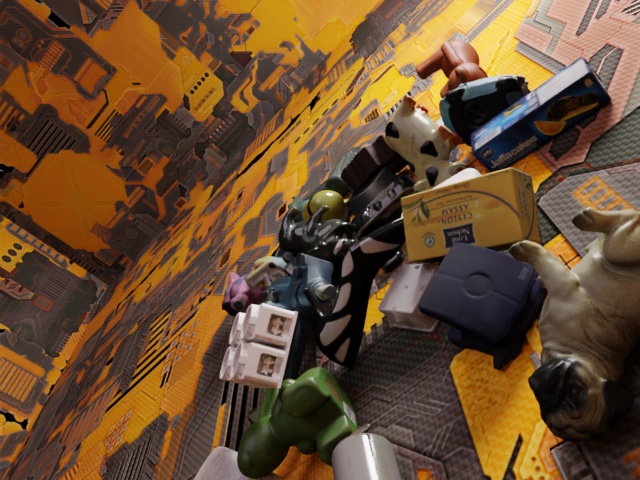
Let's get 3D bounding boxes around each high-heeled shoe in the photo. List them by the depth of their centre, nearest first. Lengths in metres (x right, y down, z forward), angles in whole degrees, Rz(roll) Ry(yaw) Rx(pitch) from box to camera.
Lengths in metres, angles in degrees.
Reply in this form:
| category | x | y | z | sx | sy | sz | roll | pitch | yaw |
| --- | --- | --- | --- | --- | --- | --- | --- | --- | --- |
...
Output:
| category | x | y | z | sx | sy | sz | roll | pitch | yaw |
| --- | --- | --- | --- | --- | --- | --- | --- | --- | --- |
| high-heeled shoe | 0.084 | 0.080 | 0.825 | 0.249 | 0.145 | 0.086 | -38 | -12 | 13 |

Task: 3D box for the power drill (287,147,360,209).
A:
| category | x | y | z | sx | sy | sz | roll | pitch | yaw |
| --- | --- | --- | --- | --- | --- | --- | --- | --- | --- |
| power drill | 0.023 | -0.134 | 1.337 | 0.207 | 0.086 | 0.232 | -34 | 16 | 22 |

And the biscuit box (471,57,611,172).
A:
| category | x | y | z | sx | sy | sz | roll | pitch | yaw |
| --- | --- | --- | --- | --- | --- | --- | --- | --- | --- |
| biscuit box | 0.333 | -0.185 | 0.830 | 0.203 | 0.062 | 0.059 | -36 | 26 | 34 |

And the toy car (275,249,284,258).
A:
| category | x | y | z | sx | sy | sz | roll | pitch | yaw |
| --- | --- | --- | --- | --- | --- | --- | --- | --- | --- |
| toy car | -0.040 | 0.028 | 1.217 | 0.202 | 0.056 | 0.073 | -6 | 53 | 56 |

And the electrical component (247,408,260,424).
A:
| category | x | y | z | sx | sy | sz | roll | pitch | yaw |
| --- | --- | --- | --- | --- | --- | --- | --- | --- | --- |
| electrical component | -0.084 | 0.300 | 0.882 | 0.078 | 0.045 | 0.102 | -29 | 12 | -31 |

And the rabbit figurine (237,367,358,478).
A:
| category | x | y | z | sx | sy | sz | roll | pitch | yaw |
| --- | --- | --- | --- | --- | --- | --- | --- | --- | --- |
| rabbit figurine | -0.048 | 0.253 | 0.755 | 0.170 | 0.121 | 0.159 | -36 | 14 | 4 |

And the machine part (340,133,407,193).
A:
| category | x | y | z | sx | sy | sz | roll | pitch | yaw |
| --- | --- | --- | --- | --- | --- | --- | --- | --- | --- |
| machine part | 0.129 | -0.160 | 1.088 | 0.179 | 0.056 | 0.179 | -34 | -10 | -7 |

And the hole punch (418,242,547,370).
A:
| category | x | y | z | sx | sy | sz | roll | pitch | yaw |
| --- | --- | --- | --- | --- | --- | --- | --- | --- | --- |
| hole punch | 0.196 | 0.069 | 0.652 | 0.142 | 0.092 | 0.116 | -54 | 25 | -19 |

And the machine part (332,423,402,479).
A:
| category | x | y | z | sx | sy | sz | roll | pitch | yaw |
| --- | --- | --- | --- | --- | --- | --- | --- | --- | --- |
| machine part | 0.057 | 0.293 | 0.567 | 0.079 | 0.079 | 0.243 | -44 | 23 | 15 |

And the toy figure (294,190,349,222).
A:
| category | x | y | z | sx | sy | sz | roll | pitch | yaw |
| --- | --- | --- | --- | --- | --- | --- | --- | --- | --- |
| toy figure | -0.007 | -0.057 | 1.177 | 0.180 | 0.089 | 0.082 | -6 | 70 | 61 |

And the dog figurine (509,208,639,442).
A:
| category | x | y | z | sx | sy | sz | roll | pitch | yaw |
| --- | --- | --- | --- | --- | --- | --- | --- | --- | --- |
| dog figurine | 0.274 | 0.079 | 0.493 | 0.172 | 0.121 | 0.191 | -37 | 39 | 39 |

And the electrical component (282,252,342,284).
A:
| category | x | y | z | sx | sy | sz | roll | pitch | yaw |
| --- | --- | --- | --- | --- | --- | --- | --- | --- | --- |
| electrical component | -0.009 | 0.040 | 1.081 | 0.134 | 0.058 | 0.115 | -48 | 44 | -5 |

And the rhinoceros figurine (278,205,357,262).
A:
| category | x | y | z | sx | sy | sz | roll | pitch | yaw |
| --- | --- | --- | --- | --- | --- | --- | --- | --- | --- |
| rhinoceros figurine | -0.002 | -0.003 | 1.017 | 0.191 | 0.073 | 0.112 | 9 | 63 | 37 |

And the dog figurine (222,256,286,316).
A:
| category | x | y | z | sx | sy | sz | roll | pitch | yaw |
| --- | --- | --- | --- | --- | --- | --- | --- | --- | --- |
| dog figurine | -0.150 | 0.107 | 1.241 | 0.191 | 0.108 | 0.219 | -52 | 19 | -2 |

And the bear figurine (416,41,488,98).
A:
| category | x | y | z | sx | sy | sz | roll | pitch | yaw |
| --- | --- | --- | --- | --- | --- | --- | --- | --- | --- |
| bear figurine | 0.277 | -0.317 | 1.089 | 0.132 | 0.120 | 0.196 | -38 | 29 | 36 |

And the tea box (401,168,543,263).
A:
| category | x | y | z | sx | sy | sz | roll | pitch | yaw |
| --- | --- | --- | --- | --- | --- | --- | --- | --- | --- |
| tea box | 0.201 | -0.028 | 0.732 | 0.170 | 0.068 | 0.098 | -16 | 75 | 40 |

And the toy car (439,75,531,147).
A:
| category | x | y | z | sx | sy | sz | roll | pitch | yaw |
| --- | --- | --- | --- | --- | --- | --- | --- | --- | --- |
| toy car | 0.298 | -0.238 | 0.936 | 0.162 | 0.109 | 0.103 | -14 | 23 | 43 |

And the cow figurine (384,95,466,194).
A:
| category | x | y | z | sx | sy | sz | roll | pitch | yaw |
| --- | --- | --- | --- | --- | --- | --- | --- | --- | --- |
| cow figurine | 0.184 | -0.147 | 0.942 | 0.127 | 0.085 | 0.195 | -51 | 58 | 24 |

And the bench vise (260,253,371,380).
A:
| category | x | y | z | sx | sy | sz | roll | pitch | yaw |
| --- | --- | --- | --- | --- | --- | --- | --- | --- | --- |
| bench vise | -0.043 | 0.152 | 0.954 | 0.224 | 0.128 | 0.240 | -6 | 68 | 48 |

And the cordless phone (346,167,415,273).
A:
| category | x | y | z | sx | sy | sz | roll | pitch | yaw |
| --- | --- | --- | --- | --- | --- | --- | --- | --- | --- |
| cordless phone | 0.133 | -0.035 | 0.982 | 0.146 | 0.088 | 0.184 | -42 | 34 | 17 |
